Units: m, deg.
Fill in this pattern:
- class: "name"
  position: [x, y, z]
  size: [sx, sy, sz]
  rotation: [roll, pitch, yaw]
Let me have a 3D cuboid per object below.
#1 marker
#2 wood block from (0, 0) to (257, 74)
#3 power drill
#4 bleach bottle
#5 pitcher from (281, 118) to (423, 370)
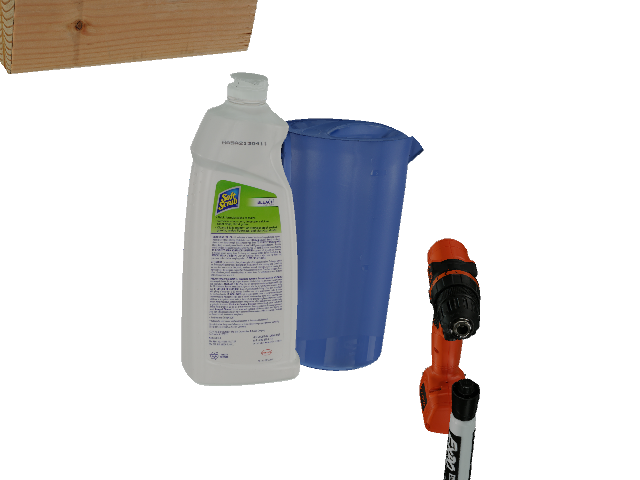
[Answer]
- class: "marker"
  position: [0.095, 0.140, 0.727]
  size: [0.020, 0.121, 0.020]
  rotation: [0, 37, 0]
- class: "wood block"
  position: [-0.159, -0.201, 0.849]
  size: [0.205, 0.091, 0.090]
  rotation: [-12, 44, -32]
- class: "power drill"
  position: [0.142, 0.112, 1.153]
  size: [0.057, 0.188, 0.184]
  rotation: [3, 24, 2]
- class: "bleach bottle"
  position: [-0.058, -0.009, 0.863]
  size: [0.102, 0.251, 0.068]
  rotation: [-2, 21, -21]
- class: "pitcher"
  position: [0.007, 0.001, 1.066]
  size: [0.149, 0.243, 0.144]
  rotation: [10, 16, 22]
